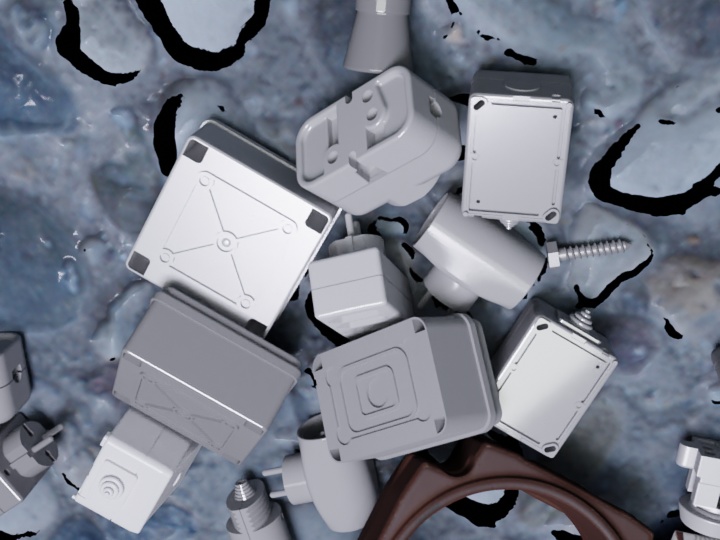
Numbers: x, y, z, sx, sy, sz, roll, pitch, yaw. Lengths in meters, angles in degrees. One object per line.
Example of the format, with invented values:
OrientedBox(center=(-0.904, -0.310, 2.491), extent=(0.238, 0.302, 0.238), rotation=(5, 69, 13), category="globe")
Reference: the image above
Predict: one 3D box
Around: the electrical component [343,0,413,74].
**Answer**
OrientedBox(center=(0.014, -0.156, 0.667), extent=(0.044, 0.044, 0.065), rotation=(7, 106, 6), category="electrical component")

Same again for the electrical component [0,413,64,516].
OrientedBox(center=(-0.252, 0.138, 0.801), extent=(0.077, 0.065, 0.047), rotation=(-33, 102, 18), category="electrical component")

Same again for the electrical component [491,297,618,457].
OrientedBox(center=(0.126, 0.064, 0.722), extent=(0.062, 0.061, 0.096), rotation=(30, 104, -3), category="electrical component")

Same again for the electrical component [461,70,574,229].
OrientedBox(center=(0.098, -0.073, 0.677), extent=(0.062, 0.061, 0.096), rotation=(5, 118, 7), category="electrical component")

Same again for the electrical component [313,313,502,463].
OrientedBox(center=(0.030, 0.079, 0.708), extent=(0.113, 0.057, 0.078), rotation=(-25, 71, 43), category="electrical component")

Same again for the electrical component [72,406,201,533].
OrientedBox(center=(-0.156, 0.140, 0.771), extent=(0.061, 0.096, 0.061), rotation=(30, 111, -3), category="electrical component")

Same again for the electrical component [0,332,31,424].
OrientedBox(center=(-0.297, 0.083, 0.794), extent=(0.095, 0.053, 0.059), rotation=(-1, 110, 9), category="electrical component")

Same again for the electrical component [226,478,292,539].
OrientedBox(center=(-0.077, 0.193, 0.806), extent=(0.043, 0.043, 0.081), rotation=(-13, 108, 13), category="electrical component")

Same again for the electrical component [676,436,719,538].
OrientedBox(center=(0.248, 0.151, 0.741), extent=(0.066, 0.048, 0.055), rotation=(10, 103, 5), category="electrical component")

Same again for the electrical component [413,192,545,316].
OrientedBox(center=(0.069, 0.001, 0.714), extent=(0.077, 0.043, 0.079), rotation=(33, 111, -4), category="electrical component")

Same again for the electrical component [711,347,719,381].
OrientedBox(center=(0.285, 0.065, 0.694), extent=(0.096, 0.061, 0.061), rotation=(-29, 103, 17), category="electrical component")

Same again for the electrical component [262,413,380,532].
OrientedBox(center=(-0.032, 0.149, 0.783), extent=(0.079, 0.043, 0.077), rotation=(-13, 108, 13), category="electrical component")

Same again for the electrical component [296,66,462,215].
OrientedBox(center=(0.014, -0.077, 0.672), extent=(0.095, 0.053, 0.059), rotation=(-26, 143, 34), category="electrical component")

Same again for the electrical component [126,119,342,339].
OrientedBox(center=(-0.083, -0.026, 0.720), extent=(0.109, 0.056, 0.108), rotation=(30, 111, -3), category="electrical component")

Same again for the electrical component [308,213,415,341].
OrientedBox(center=(0.000, 0.000, 0.711), extent=(0.047, 0.083, 0.075), rotation=(-13, 73, 13), category="electrical component")

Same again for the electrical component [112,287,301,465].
OrientedBox(center=(-0.107, 0.075, 0.733), extent=(0.109, 0.056, 0.108), rotation=(30, 153, -3), category="electrical component")
